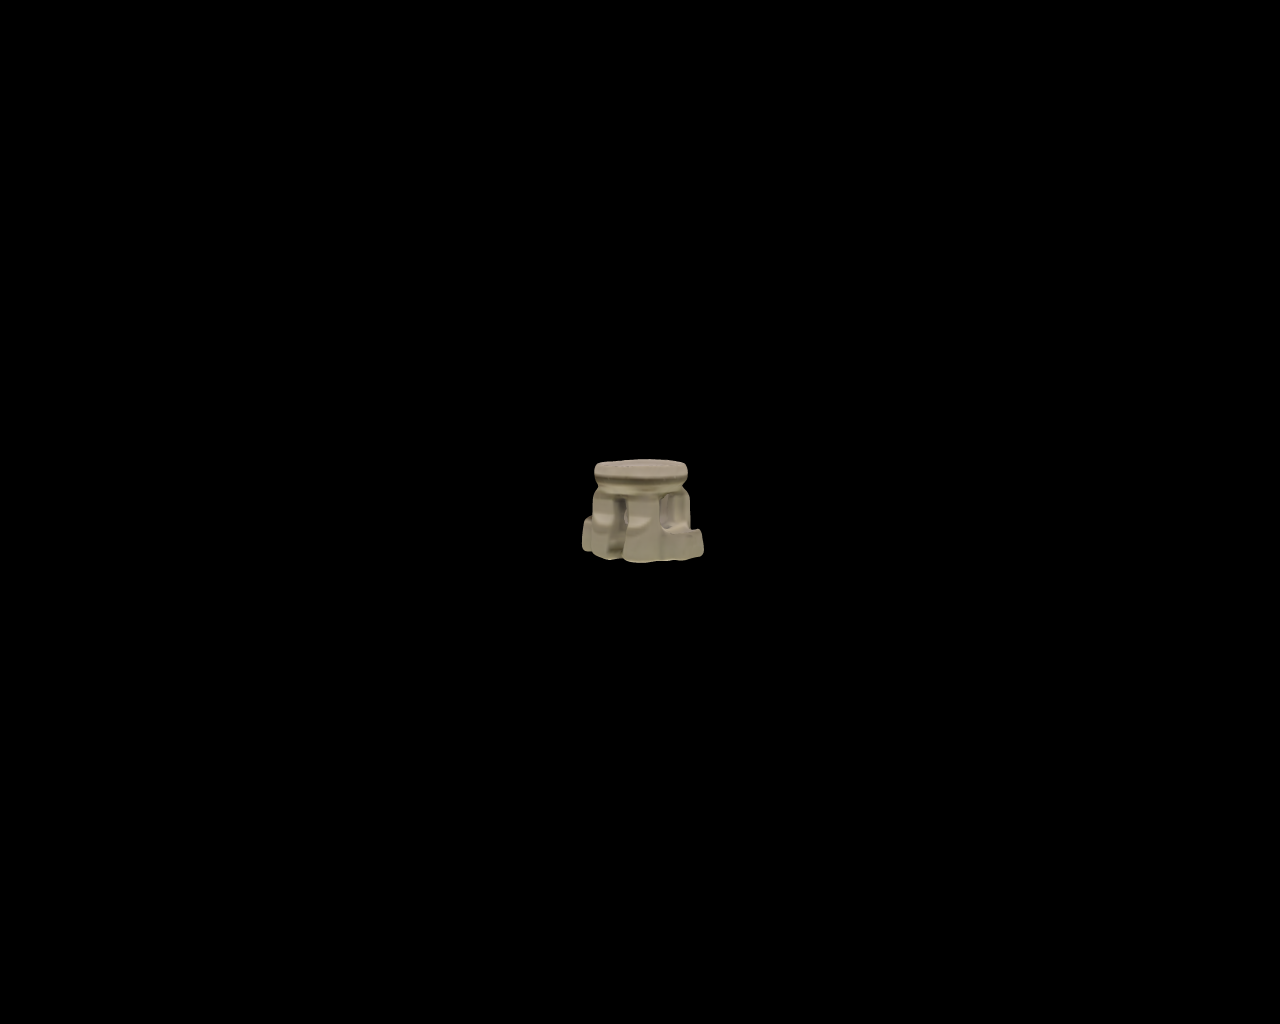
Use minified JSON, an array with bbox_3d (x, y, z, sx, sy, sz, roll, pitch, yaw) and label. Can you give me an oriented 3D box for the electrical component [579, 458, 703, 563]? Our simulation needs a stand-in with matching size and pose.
[{"bbox_3d":[0.001,-0.003,0.650,0.078,0.057,0.058,6,9,36],"label":"electrical component"}]
